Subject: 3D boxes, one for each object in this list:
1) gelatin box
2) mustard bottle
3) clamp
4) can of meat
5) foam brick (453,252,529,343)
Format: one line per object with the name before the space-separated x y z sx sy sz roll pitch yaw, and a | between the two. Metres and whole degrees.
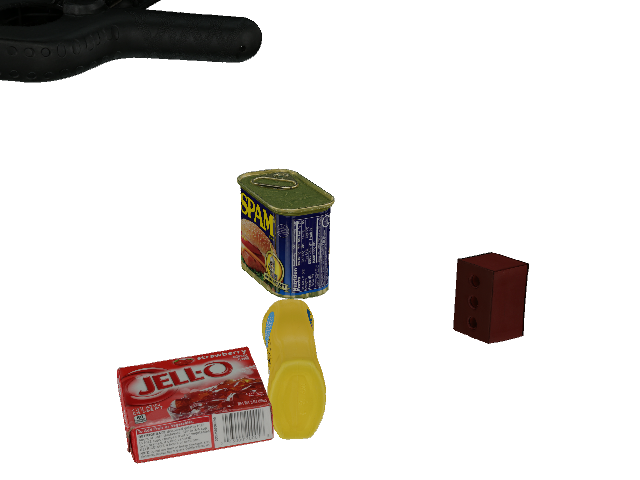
gelatin box | -0.080 0.101 0.672 0.089 0.030 0.073 -8 25 -13
mustard bottle | -0.031 0.117 1.123 0.058 0.096 0.191 -2 26 -5
clamp | -0.131 -0.124 0.597 0.171 0.039 0.120 -9 31 -24
can of meat | -0.031 -0.006 0.913 0.057 0.084 0.102 -10 25 -25
foam brick | 0.170 0.057 1.065 0.051 0.078 0.053 -11 20 -36
